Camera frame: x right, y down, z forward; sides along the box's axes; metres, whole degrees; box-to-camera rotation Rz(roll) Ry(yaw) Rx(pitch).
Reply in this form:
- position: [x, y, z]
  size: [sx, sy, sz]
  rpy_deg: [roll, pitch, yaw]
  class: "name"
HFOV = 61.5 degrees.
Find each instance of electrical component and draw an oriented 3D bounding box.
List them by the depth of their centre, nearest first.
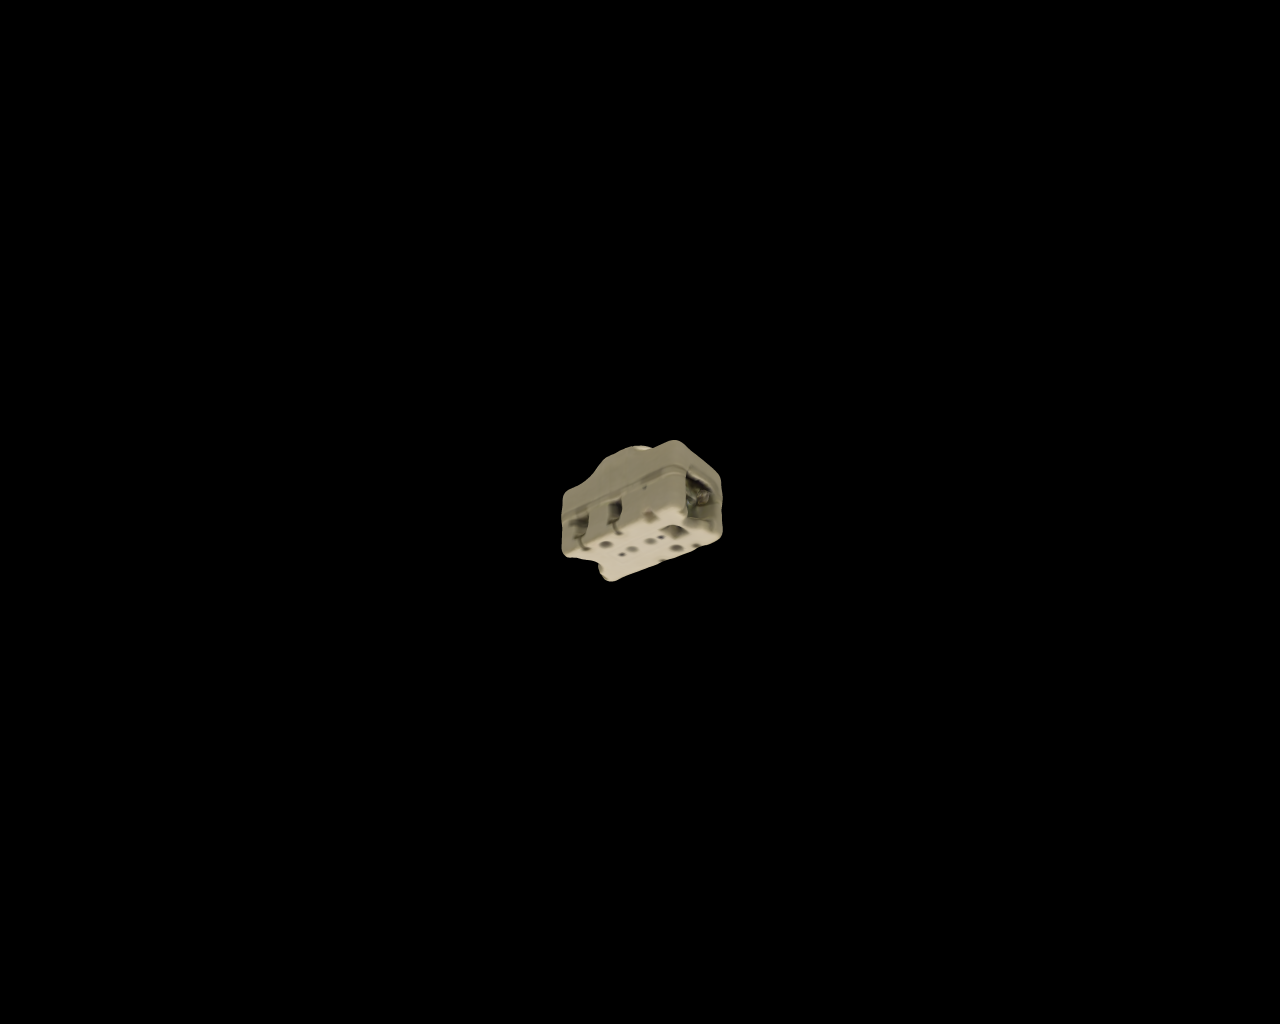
- position: [0.001, -0.003, 0.650]
  size: [0.089, 0.056, 0.050]
  rpy_deg: [-24, -41, 31]
  class: "electrical component"
